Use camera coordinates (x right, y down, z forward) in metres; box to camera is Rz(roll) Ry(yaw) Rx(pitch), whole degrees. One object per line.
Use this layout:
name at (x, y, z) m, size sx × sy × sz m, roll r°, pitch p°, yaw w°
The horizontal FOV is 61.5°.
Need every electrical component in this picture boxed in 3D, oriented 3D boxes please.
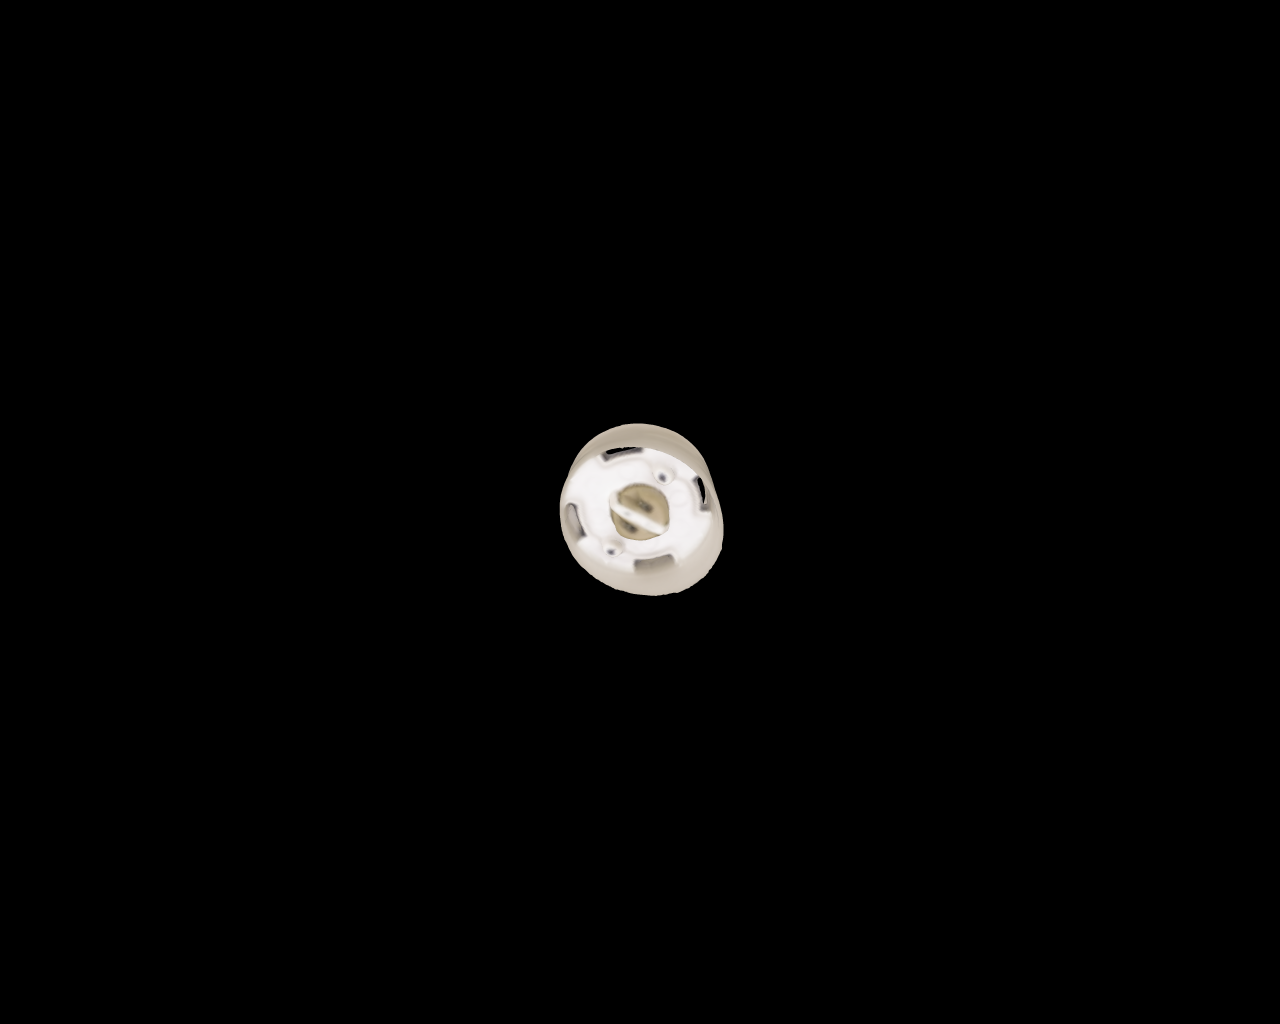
electrical component at (0.001, -0.003, 0.650) m, size 0.099 × 0.099 × 0.064 m, roll 0°, pitch 30°, yaw 0°
